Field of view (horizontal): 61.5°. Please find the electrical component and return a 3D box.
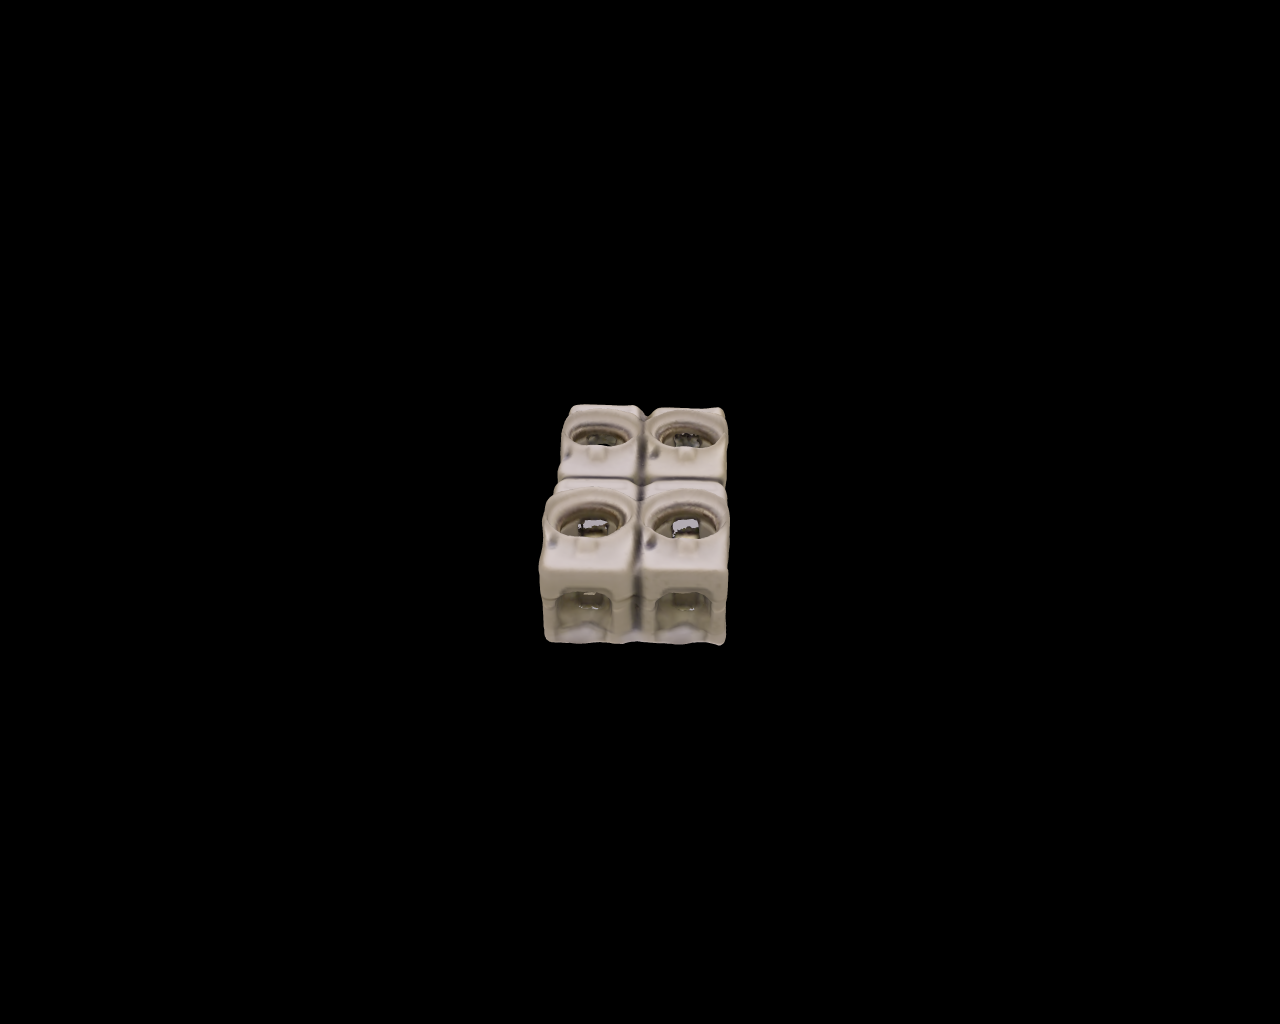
[{"bbox_3d":[0.001,-0.003,0.650,0.105,0.060,0.186,1,35,2],"label":"electrical component"}]
